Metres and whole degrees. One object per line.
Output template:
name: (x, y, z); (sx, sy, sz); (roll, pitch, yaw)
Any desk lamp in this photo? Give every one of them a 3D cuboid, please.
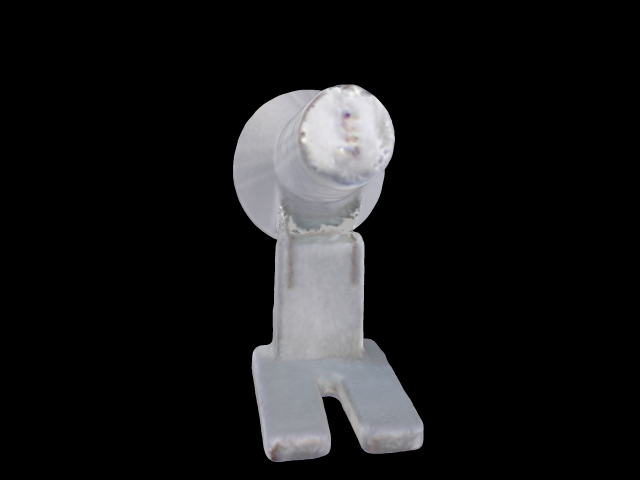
desk lamp: (0.004, 0.001, 0.400); (0.118, 0.214, 0.203); (-3, 16, -11)
